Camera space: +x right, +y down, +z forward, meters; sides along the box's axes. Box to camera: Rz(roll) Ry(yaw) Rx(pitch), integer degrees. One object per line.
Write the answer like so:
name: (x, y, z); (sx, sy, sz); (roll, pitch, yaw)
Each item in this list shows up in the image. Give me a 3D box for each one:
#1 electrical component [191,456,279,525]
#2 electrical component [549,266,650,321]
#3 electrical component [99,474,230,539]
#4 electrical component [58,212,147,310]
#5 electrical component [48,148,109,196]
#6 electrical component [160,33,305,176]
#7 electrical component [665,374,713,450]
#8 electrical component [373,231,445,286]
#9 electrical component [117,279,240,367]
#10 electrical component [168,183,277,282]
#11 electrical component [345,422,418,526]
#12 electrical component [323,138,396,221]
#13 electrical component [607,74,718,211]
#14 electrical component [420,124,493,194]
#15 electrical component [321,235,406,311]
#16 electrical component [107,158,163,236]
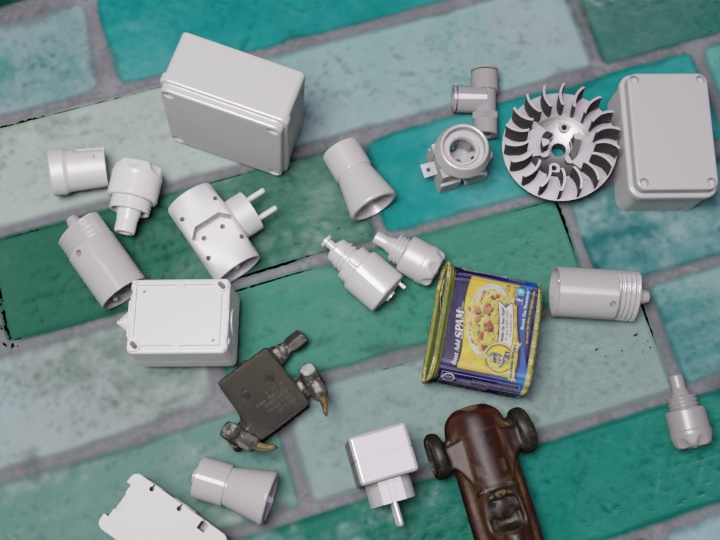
electrical component: (-0.103, 0.175, 0.865); (0.065, 0.044, 0.044); (16, 76, 6)
electrical component: (0.206, 0.021, 0.918); (0.081, 0.043, 0.043); (3, 76, -2)
electrical component: (-0.152, 0.206, 0.846); (0.089, 0.055, 0.050); (34, 77, 5)
electrical component: (-0.220, -0.012, 0.901); (0.043, 0.043, 0.081); (-36, 81, -11)
electrical component: (-0.241, -0.085, 0.920); (0.046, 0.040, 0.040); (-8, 77, -10)
electrical component: (-0.105, -0.137, 0.905); (0.109, 0.108, 0.056); (19, 73, 1)
electrical component: (0.273, 0.118, 0.903); (0.035, 0.035, 0.061); (-9, 75, -5)
electrical component: (0.040, -0.014, 0.921); (0.061, 0.035, 0.035); (29, 77, 6)
electrical component: (-0.150, 0.045, 0.884); (0.096, 0.061, 0.061); (-1, 71, 4)
electrical component: (-0.109, -0.040, 0.914); (0.079, 0.043, 0.077); (-34, 80, -10)
electrical component: (0.022, 0.167, 0.860); (0.047, 0.065, 0.076); (-15, 78, -7)
electrical component: (-0.003, -0.081, 0.932); (0.044, 0.044, 0.065); (-27, 75, -9)
electrical component: (0.266, -0.113, 0.946); (0.078, 0.057, 0.113); (-1, 76, -3)
electrical component: (0.087, -0.097, 0.933); (0.066, 0.055, 0.048); (-17, 78, -7)
electrical component: (0.000, 0.000, 0.912); (0.078, 0.040, 0.040); (41, 78, 6)
electrical component: (-0.194, -0.061, 0.915); (0.043, 0.043, 0.062); (10, 77, -1)
